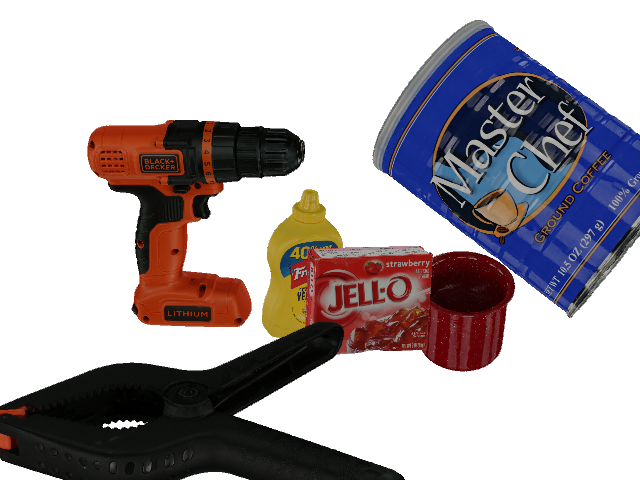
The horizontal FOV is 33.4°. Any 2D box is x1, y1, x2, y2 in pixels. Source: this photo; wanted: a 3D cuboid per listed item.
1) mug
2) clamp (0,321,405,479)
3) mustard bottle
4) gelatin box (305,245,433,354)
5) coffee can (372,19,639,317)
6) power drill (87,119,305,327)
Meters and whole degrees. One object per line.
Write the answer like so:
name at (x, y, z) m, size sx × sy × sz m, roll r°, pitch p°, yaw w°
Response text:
mug at (0.133, 0.063, 1.028) m, size 0.093 × 0.081 × 0.117 m, roll -9°, pitch 39°, yaw -9°
clamp at (-0.067, 0.091, 0.576) m, size 0.210 × 0.036 × 0.164 m, roll 1°, pitch 24°, yaw -5°
mustard bottle at (-0.020, 0.027, 1.334) m, size 0.096 × 0.192 × 0.058 m, roll -6°, pitch 27°, yaw -21°
gelatin box at (0.034, 0.043, 0.769) m, size 0.089 × 0.073 × 0.030 m, roll -1°, pitch 14°, yaw -15°
coffee can at (0.114, -0.040, 0.592) m, size 0.140 × 0.103 × 0.102 m, roll 39°, pitch 11°, yaw 14°
power drill at (-0.103, -0.016, 0.934) m, size 0.184 × 0.188 × 0.057 m, roll 2°, pitch 27°, yaw 7°
